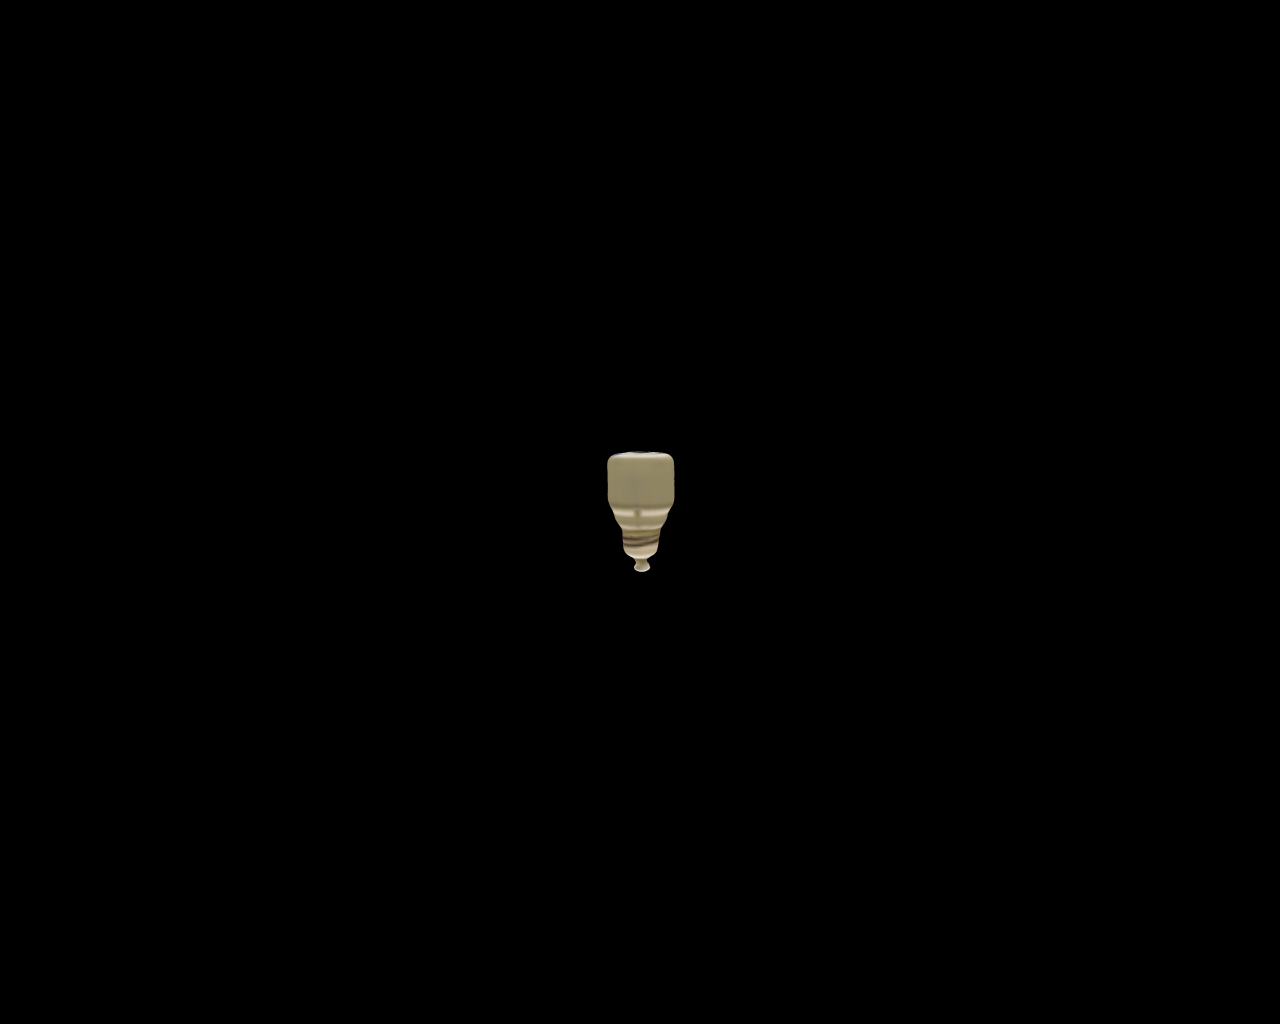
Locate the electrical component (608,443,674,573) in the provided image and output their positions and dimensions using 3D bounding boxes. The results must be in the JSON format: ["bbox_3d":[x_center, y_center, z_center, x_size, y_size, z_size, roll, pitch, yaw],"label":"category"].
[{"bbox_3d":[0.001,-0.003,0.650,0.040,0.078,0.040,0,7,0],"label":"electrical component"}]
